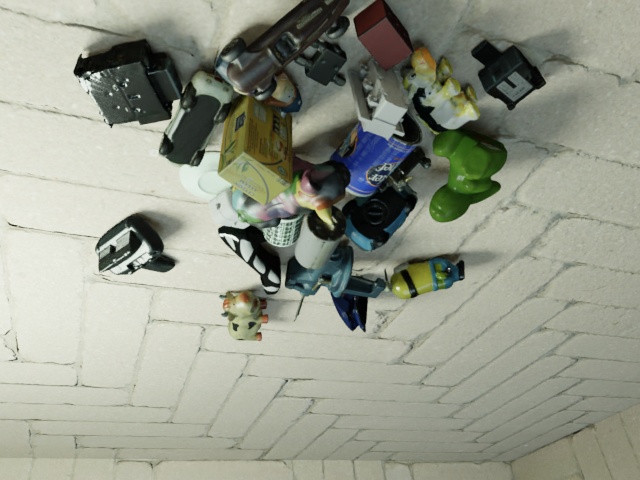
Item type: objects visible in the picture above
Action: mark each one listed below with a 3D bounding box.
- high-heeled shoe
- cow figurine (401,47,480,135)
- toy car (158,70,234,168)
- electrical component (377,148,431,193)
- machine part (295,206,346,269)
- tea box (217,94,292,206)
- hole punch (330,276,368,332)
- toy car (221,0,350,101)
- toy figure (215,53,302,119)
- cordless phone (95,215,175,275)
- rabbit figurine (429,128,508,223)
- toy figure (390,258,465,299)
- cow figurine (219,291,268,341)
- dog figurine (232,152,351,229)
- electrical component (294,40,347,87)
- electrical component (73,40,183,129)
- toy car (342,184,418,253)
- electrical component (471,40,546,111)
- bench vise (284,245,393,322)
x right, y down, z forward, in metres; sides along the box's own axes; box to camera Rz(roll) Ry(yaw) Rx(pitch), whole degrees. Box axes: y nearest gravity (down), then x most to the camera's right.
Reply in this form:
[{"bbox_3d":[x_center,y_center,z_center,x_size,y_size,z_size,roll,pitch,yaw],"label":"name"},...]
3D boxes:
[{"bbox_3d":[-0.157,0.051,1.197,0.145,0.086,0.248,4,138,-9],"label":"high-heeled shoe"},{"bbox_3d":[0.179,-0.237,0.867,0.098,0.068,0.167,-28,138,35],"label":"cow figurine"},{"bbox_3d":[-0.206,-0.190,0.881,0.073,0.056,0.201,18,140,-25],"label":"toy car"},{"bbox_3d":[0.159,-0.126,0.994,0.102,0.045,0.078,-40,173,-31],"label":"electrical component"},{"bbox_3d":[-0.002,-0.003,1.043,0.079,0.079,0.243,0,159,-9],"label":"machine part"},{"bbox_3d":[-0.098,-0.151,0.846,0.068,0.170,0.098,-33,129,32],"label":"tea box"},{"bbox_3d":[0.071,0.163,1.357,0.092,0.116,0.142,-4,144,10],"label":"hole punch"},{"bbox_3d":[-0.043,-0.278,0.744,0.202,0.053,0.089,-37,129,5],"label":"toy car"},{"bbox_3d":[-0.085,-0.239,0.824,0.154,0.058,0.064,25,113,-32],"label":"toy figure"},{"bbox_3d":[-0.367,0.029,1.151,0.147,0.089,0.184,-29,149,27],"label":"cordless phone"},{"bbox_3d":[0.261,-0.113,0.997,0.159,0.121,0.170,-10,132,-48],"label":"rabbit figurine"},{"bbox_3d":[0.259,0.091,1.301,0.180,0.089,0.082,-6,139,4],"label":"toy figure"},{"bbox_3d":[-0.199,0.192,1.381,0.127,0.085,0.194,-1,145,-17],"label":"cow figurine"},{"bbox_3d":[-0.048,-0.074,0.904,0.191,0.219,0.108,-31,112,-7],"label":"dog figurine"},{"bbox_3d":[0.010,-0.272,0.828,0.094,0.021,0.063,21,135,-31],"label":"electrical component"},{"bbox_3d":[-0.280,-0.233,0.810,0.134,0.058,0.114,-10,145,7],"label":"electrical component"},{"bbox_3d":[0.112,-0.054,1.071,0.161,0.109,0.103,-45,179,-6],"label":"toy car"},{"bbox_3d":[0.295,-0.268,0.856,0.119,0.048,0.075,25,133,-38],"label":"electrical component"},{"bbox_3d":[0.046,0.094,1.245,0.241,0.129,0.223,15,134,-12],"label":"bench vise"}]
